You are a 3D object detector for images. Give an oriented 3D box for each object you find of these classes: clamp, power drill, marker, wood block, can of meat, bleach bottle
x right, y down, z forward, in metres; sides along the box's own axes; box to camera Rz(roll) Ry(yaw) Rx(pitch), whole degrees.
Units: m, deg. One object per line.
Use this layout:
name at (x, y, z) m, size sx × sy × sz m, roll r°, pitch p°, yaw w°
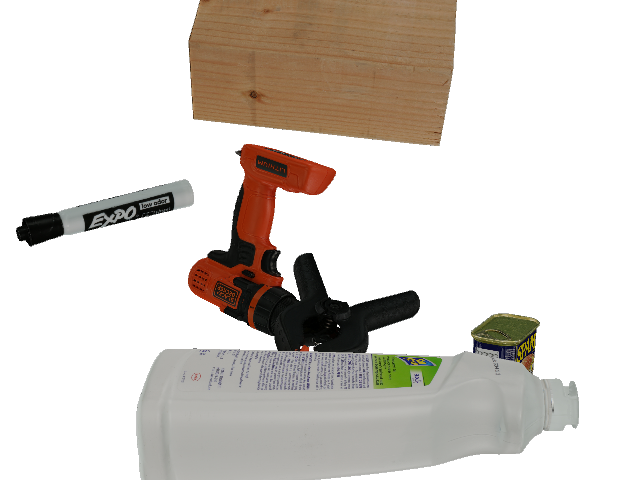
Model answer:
clamp at (0.002, 0.063, 0.915) m, size 0.120 × 0.039 × 0.171 m, roll 19°, pitch 27°, yaw 22°
power drill at (-0.048, 0.003, 1.126) m, size 0.185 × 0.188 × 0.057 m, roll 22°, pitch 8°, yaw 32°
marker at (-0.143, -0.019, 0.714) m, size 0.120 × 0.020 × 0.020 m, roll -16°, pitch 7°, yaw -26°
wood block at (0.003, -0.148, 0.877) m, size 0.206 × 0.090 × 0.091 m, roll 7°, pitch -39°, yaw 2°
can of meat at (0.206, 0.136, 1.197) m, size 0.058 × 0.084 × 0.101 m, roll 8°, pitch 15°, yaw 27°
bleach bottle at (0.025, 0.102, 0.629) m, size 0.251 × 0.068 × 0.102 m, roll -1°, pitch 18°, yaw 2°
